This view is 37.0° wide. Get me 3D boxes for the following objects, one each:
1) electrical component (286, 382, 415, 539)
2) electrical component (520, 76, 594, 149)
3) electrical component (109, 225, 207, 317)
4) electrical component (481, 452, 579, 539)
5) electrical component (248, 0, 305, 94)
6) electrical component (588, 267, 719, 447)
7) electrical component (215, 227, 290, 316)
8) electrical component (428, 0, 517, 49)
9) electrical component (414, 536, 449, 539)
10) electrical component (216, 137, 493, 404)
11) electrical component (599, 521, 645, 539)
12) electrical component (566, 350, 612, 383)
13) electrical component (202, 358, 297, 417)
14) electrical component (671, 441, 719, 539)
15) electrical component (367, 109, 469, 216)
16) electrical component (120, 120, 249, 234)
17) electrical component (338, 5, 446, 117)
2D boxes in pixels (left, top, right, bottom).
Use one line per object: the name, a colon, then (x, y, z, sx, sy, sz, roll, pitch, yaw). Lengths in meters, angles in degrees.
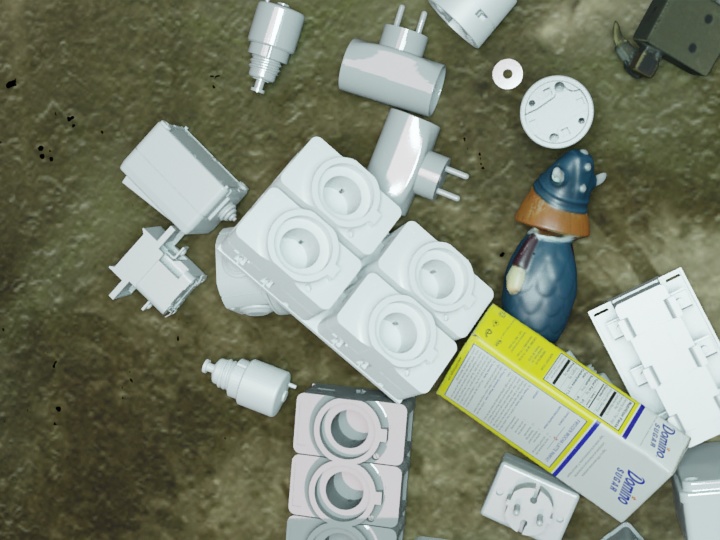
electrical component: (-0.008, 0.175, 0.878, 0.089, 0.062, 0.150, 5, 94, 11)
electrical component: (0.154, -0.121, 0.839, 0.055, 0.047, 0.055, 1, 93, 11)
electrical component: (-0.169, 0.001, 0.911, 0.064, 0.042, 0.081, 43, 100, 2)
electrical component: (0.133, 0.184, 0.844, 0.066, 0.077, 0.047, 23, 97, 9)
electrical component: (-0.073, -0.184, 0.883, 0.040, 0.040, 0.078, 19, 96, 9)
electrical component: (0.239, 0.070, 0.824, 0.079, 0.063, 0.121, -27, 88, 11)
electrical component: (-0.081, -0.002, 0.875, 0.051, 0.080, 0.080, -7, 91, 16)
electrical component: (0.090, -0.210, 0.844, 0.055, 0.055, 0.047, 44, 96, 6)
electrical component: (0.070, 0.281, 0.871, 0.078, 0.057, 0.113, 5, 94, 11)
electrical component: (0.000, 0.000, 0.823, 0.186, 0.060, 0.105, 41, 67, -8)
electrical component: (0.206, 0.263, 0.848, 0.100, 0.048, 0.099, -41, 85, 10)
electrical component: (0.180, 0.091, 0.852, 0.035, 0.035, 0.061, -37, 83, 10)
electrical component: (-0.095, 0.094, 0.902, 0.078, 0.040, 0.040, 20, 96, 10)
electrical component: (0.290, 0.166, 0.797, 0.109, 0.109, 0.056, -8, 94, 11)
electrical component: (0.047, -0.080, 0.864, 0.079, 0.043, 0.077, 23, 96, 10)
electrical component: (-0.143, -0.068, 0.892, 0.096, 0.062, 0.061, 45, 100, 6)
electrical component: (0.031, -0.171, 0.862, 0.077, 0.043, 0.079, 19, 96, 10)
